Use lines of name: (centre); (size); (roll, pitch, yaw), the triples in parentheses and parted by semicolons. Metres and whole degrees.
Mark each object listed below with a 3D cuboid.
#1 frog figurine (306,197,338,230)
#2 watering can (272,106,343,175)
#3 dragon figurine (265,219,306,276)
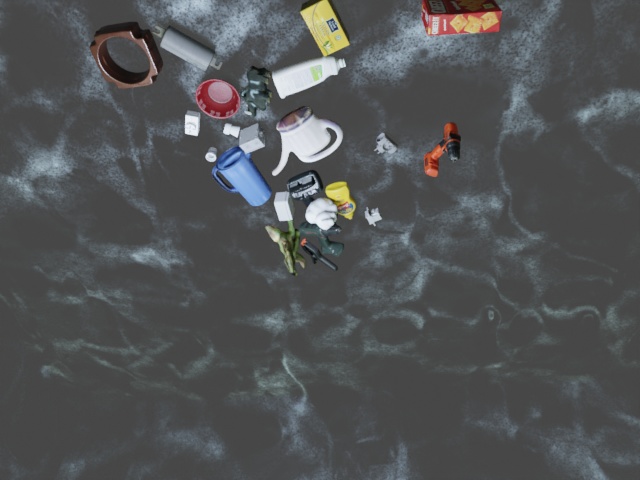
frog figurine: (0.006, -0.106, 2.112); (0.137, 0.161, 0.121); (-9, 103, 7)
watering can: (-0.086, -0.374, 1.952); (0.345, 0.106, 0.220); (-23, 128, 22)
dragon figurine: (-0.134, 0.061, 2.288); (0.121, 0.249, 0.402); (-19, 129, 14)
